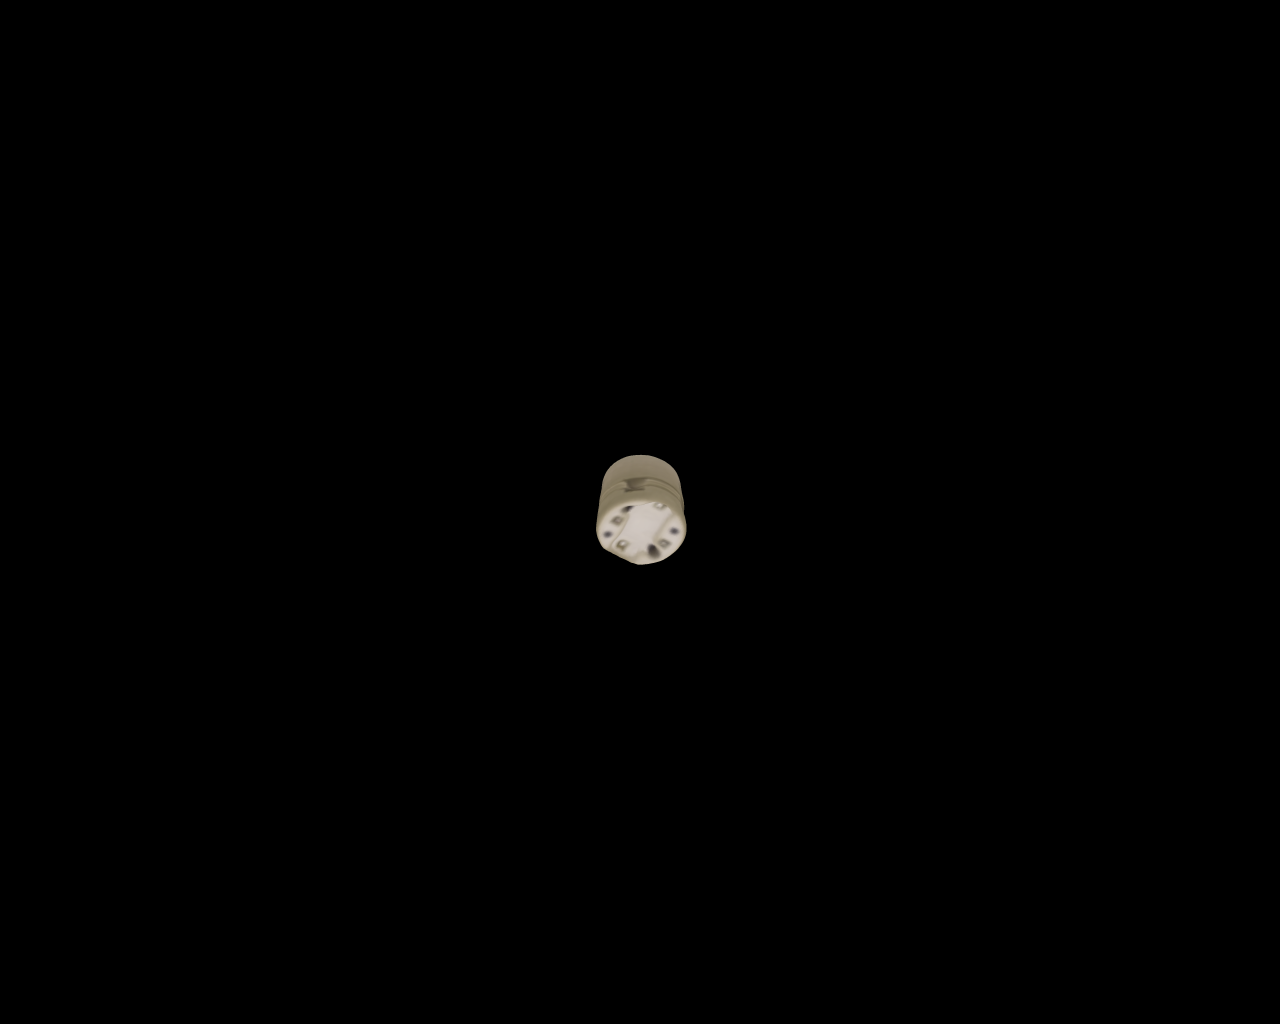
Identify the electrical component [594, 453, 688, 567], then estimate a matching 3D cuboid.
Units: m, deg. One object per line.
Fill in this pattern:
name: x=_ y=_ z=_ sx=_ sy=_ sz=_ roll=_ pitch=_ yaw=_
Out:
electrical component: x=0.001 y=-0.003 z=0.650 sx=0.055 sy=0.055 sz=0.047 roll=0 pitch=41 yaw=0
